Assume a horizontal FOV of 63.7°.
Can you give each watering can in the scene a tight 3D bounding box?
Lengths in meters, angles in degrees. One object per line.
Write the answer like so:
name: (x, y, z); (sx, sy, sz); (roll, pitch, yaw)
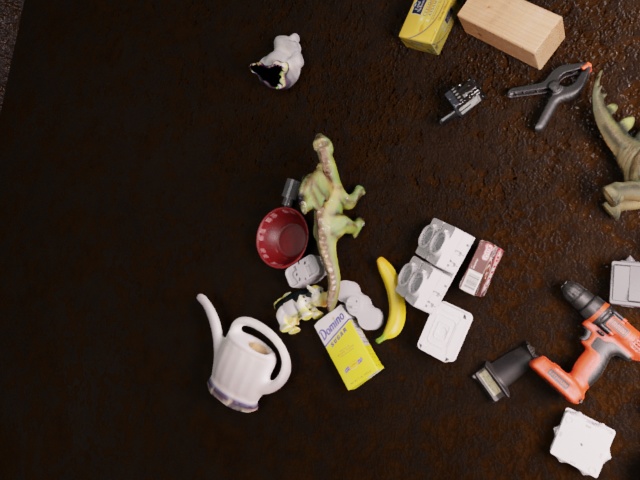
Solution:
watering can: (-0.226, 0.296, 1.335); (0.350, 0.103, 0.224); (25, 94, 30)

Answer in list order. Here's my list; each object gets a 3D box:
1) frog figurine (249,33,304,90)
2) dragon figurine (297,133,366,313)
frog figurine: (-0.106, -0.503, 1.452); (0.136, 0.120, 0.163); (-10, 40, 36)
dragon figurine: (0.004, -0.060, 1.190); (0.122, 0.239, 0.418); (-8, 64, 28)
